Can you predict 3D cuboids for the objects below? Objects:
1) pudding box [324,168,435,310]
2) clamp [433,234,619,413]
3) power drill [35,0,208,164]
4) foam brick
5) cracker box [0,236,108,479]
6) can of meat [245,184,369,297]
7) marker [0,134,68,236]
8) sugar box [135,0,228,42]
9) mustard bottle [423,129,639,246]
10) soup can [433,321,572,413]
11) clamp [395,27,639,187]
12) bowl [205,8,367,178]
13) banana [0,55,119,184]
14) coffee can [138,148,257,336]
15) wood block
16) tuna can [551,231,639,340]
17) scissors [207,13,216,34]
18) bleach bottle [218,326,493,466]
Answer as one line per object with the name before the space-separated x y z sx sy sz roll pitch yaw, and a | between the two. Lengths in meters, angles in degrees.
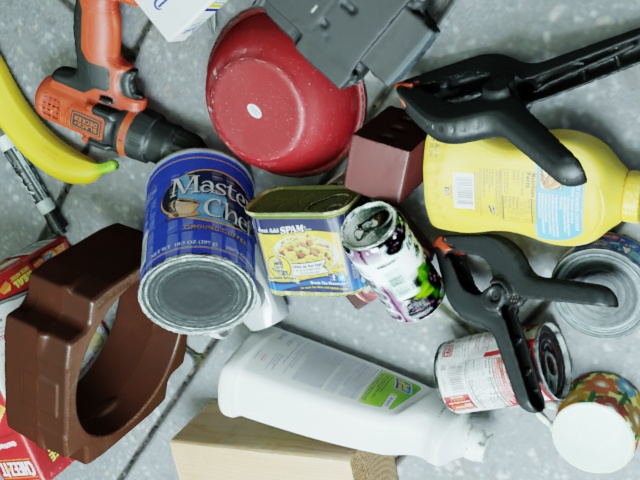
pudding box | 0.036 -0.004 0.963 0.090 0.039 0.113 -36 94 36
clamp | 0.163 0.043 0.881 0.120 0.039 0.172 -48 58 19
power drill | -0.175 -0.164 0.987 0.184 0.057 0.188 22 121 12
foam brick | 0.061 -0.071 0.893 0.053 0.078 0.051 21 123 18
cracker box | -0.302 0.126 1.131 0.072 0.164 0.213 -11 108 34
can of meat | -0.006 0.001 0.928 0.102 0.057 0.084 0 117 28
marker | -0.304 -0.058 1.131 0.020 0.020 0.121 -24 101 34
sugar box | -0.084 -0.253 0.873 0.176 0.048 0.093 -37 92 19
mustard bottle | 0.181 -0.043 0.854 0.192 0.058 0.096 9 123 24
soup can | 0.159 0.113 0.936 0.102 0.068 0.068 -15 106 33
clamp | 0.152 -0.113 0.815 0.210 0.164 0.036 16 144 46
bowl | -0.043 -0.122 0.939 0.162 0.055 0.162 12 118 23
banana | -0.289 -0.118 1.086 0.198 0.037 0.070 42 109 3
coffee can | -0.109 0.000 0.961 0.103 0.140 0.103 -2 135 -3
wood block | -0.035 0.228 1.083 0.206 0.090 0.091 0 113 29
tuna can | 0.234 0.038 0.880 0.086 0.033 0.086 12 118 23
scissors | -0.121 -0.286 0.923 0.096 0.016 0.202 19 120 16
bleach bottle | 0.036 0.158 1.001 0.251 0.102 0.068 17 125 21
